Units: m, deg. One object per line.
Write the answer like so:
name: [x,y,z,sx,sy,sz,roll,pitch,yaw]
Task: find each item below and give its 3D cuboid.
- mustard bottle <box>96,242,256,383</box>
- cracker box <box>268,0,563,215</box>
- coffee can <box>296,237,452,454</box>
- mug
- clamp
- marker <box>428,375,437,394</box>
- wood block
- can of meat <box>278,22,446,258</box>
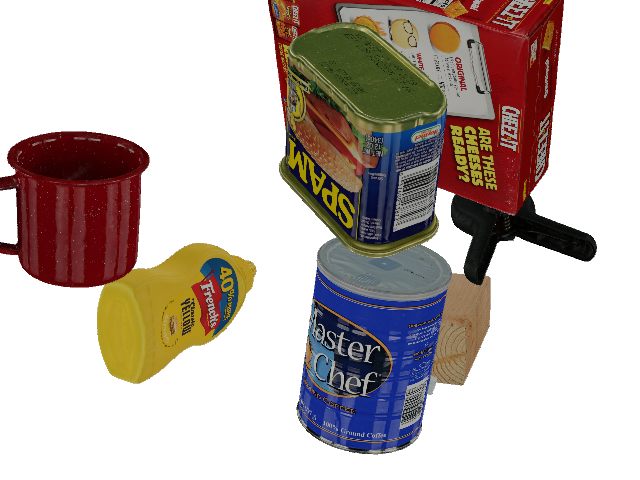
mustard bottle: [-0.122,0.055,0.990,0.058,0.096,0.191,11,22,30]
cracker box: [0.069,-0.130,0.806,0.214,0.164,0.072,22,52,25]
coffee can: [0.040,0.079,0.831,0.103,0.140,0.103,6,24,-3]
mug: [-0.175,-0.019,0.722,0.117,0.081,0.093,-8,29,-28]
clamp: [0.180,-0.017,0.994,0.120,0.039,0.171,-3,33,-4]
marker: [0.060,0.127,1.090,0.121,0.020,0.020,21,4,11]
wood block: [0.187,0.124,1.556,0.091,0.090,0.205,4,19,17]
can of meat: [0.021,-0.055,0.566,0.057,0.084,0.102,-20,46,-24]
